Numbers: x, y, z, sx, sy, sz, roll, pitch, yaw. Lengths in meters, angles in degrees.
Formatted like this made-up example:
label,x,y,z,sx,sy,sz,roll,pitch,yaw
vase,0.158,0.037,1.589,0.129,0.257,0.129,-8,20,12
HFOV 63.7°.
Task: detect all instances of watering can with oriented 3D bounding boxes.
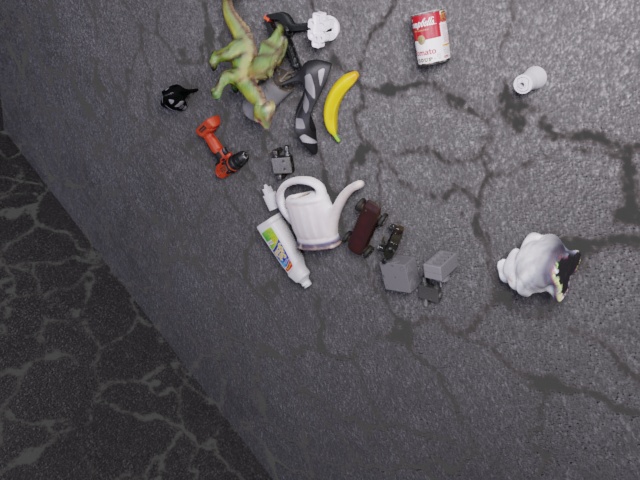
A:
label,x,y,z,sx,sy,sz,roll,pitch,yaw
watering can,0.004,-0.073,1.447,0.347,0.105,0.221,4,116,45

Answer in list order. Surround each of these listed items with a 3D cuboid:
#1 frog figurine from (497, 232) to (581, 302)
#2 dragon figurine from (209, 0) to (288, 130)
label,x,y,z,sx,sy,sz,roll,pitch,yaw
frog figurine,0.437,0.050,1.079,0.160,0.122,0.137,12,89,51
dragon figurine,-0.172,-0.491,1.349,0.242,0.122,0.411,-2,89,35
